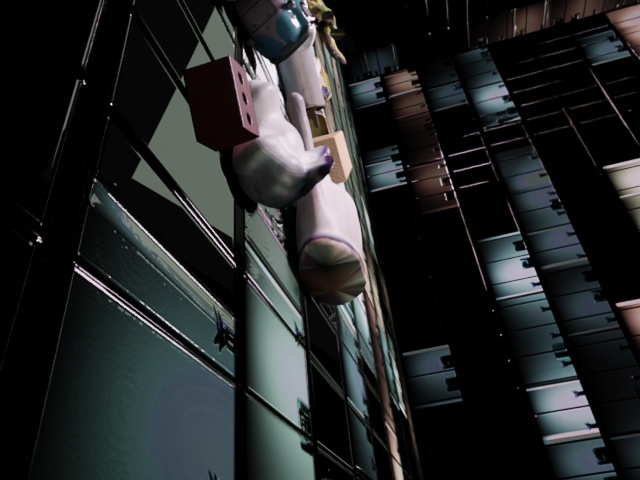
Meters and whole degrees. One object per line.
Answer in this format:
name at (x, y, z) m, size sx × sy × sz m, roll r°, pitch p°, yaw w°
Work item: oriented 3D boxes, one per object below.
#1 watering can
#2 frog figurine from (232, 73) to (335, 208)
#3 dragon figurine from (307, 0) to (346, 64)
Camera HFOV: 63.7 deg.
watering can at (0.003, -0.041, 0.824) m, size 0.230 × 0.104 × 0.340 m, roll -93°, pitch 166°, yaw -45°
frog figurine at (-0.072, -0.117, 0.610) m, size 0.158 × 0.121 × 0.140 m, roll 37°, pitch 31°, yaw -13°
dragon figurine at (-0.034, -0.671, 1.454) m, size 0.246 × 0.121 × 0.407 m, roll 70°, pitch 15°, yaw 15°
